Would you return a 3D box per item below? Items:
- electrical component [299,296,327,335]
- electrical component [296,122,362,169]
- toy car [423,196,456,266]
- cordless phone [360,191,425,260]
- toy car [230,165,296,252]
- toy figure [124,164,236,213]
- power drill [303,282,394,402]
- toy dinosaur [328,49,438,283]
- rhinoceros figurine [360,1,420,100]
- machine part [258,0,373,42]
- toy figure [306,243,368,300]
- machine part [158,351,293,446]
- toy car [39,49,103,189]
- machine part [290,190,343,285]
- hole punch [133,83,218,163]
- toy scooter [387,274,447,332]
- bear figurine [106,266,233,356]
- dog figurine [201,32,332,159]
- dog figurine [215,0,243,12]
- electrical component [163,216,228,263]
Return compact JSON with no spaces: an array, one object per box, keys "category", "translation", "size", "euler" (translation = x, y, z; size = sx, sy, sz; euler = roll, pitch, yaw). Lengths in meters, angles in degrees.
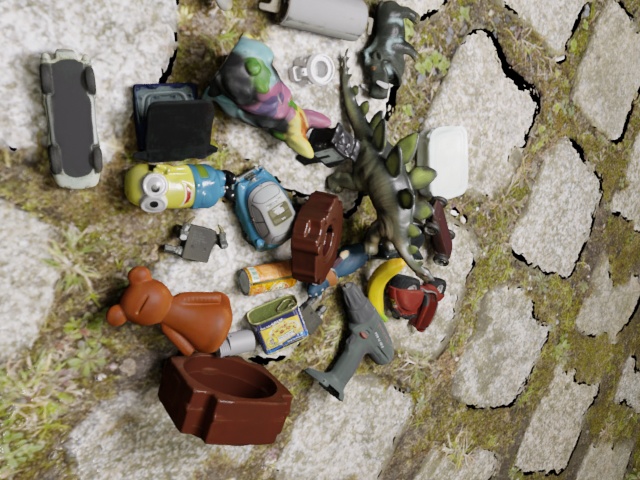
[{"category":"electrical component","translation":[-0.028,0.162,1.122],"size":[0.094,0.021,0.063],"euler":[-47,122,-15]},{"category":"electrical component","translation":[0.012,-0.173,1.017],"size":[0.074,0.119,0.048],"euler":[34,65,-33]},{"category":"toy car","translation":[0.269,-0.019,1.225],"size":[0.202,0.053,0.089],"euler":[56,50,-52]},{"category":"cordless phone","translation":[0.163,-0.046,1.179],"size":[0.146,0.089,0.184],"euler":[5,87,-32]},{"category":"toy car","translation":[-0.090,-0.052,0.981],"size":[0.109,0.103,0.161],"euler":[-33,119,-24]},{"category":"toy figure","translation":[-0.232,-0.088,0.893],"size":[0.180,0.089,0.082],"euler":[-10,100,-41]},{"category":"power drill","translation":[0.058,0.229,1.169],"size":[0.207,0.086,0.231],"euler":[-53,126,-21]},{"category":"toy dinosaur","translation":[0.116,-0.134,1.042],"size":[0.105,0.198,0.471],"euler":[-19,79,-41]},{"category":"rhinoceros figurine","translation":[0.136,-0.376,1.072],"size":[0.112,0.073,0.190],"euler":[1,101,-35]},{"category":"machine part","translation":[0.000,-0.412,0.970],"size":[0.243,0.079,0.079],"euler":[-2,102,-32]},{"category":"toy figure","translation":[0.030,0.065,1.117],"size":[0.154,0.058,0.064],"euler":[-34,112,-18]},{"category":"machine part","translation":[-0.168,0.276,0.946],"size":[0.201,0.201,0.087],"euler":[13,96,-35]},{"category":"toy car","translation":[-0.368,-0.176,0.795],"size":[0.073,0.056,0.201],"euler":[-6,104,-26]},{"category":"machine part","translation":[-0.002,-0.003,1.022],"size":[0.179,0.056,0.179],"euler":[12,90,-75]},{"category":"hole punch","translation":[-0.240,-0.192,0.869],"size":[0.142,0.092,0.115],"euler":[-13,139,-33]},{"category":"toy scooter","translation":[0.223,0.151,1.257],"size":[0.184,0.075,0.135],"euler":[7,98,-39]},{"category":"bear figurine","translation":[-0.254,0.122,0.923],"size":[0.196,0.132,0.120],"euler":[24,86,-17]},{"category":"dog figurine","translation":[-0.075,-0.231,0.909],"size":[0.219,0.192,0.108],"euler":[30,78,-20]},{"category":"dog figurine","translation":[-0.092,-0.462,0.890],"size":[0.190,0.121,0.172],"euler":[-12,134,-46]},{"category":"electrical component","translation":[-0.214,0.000,0.945],"size":[0.102,0.045,0.078],"euler":[22,87,-35]}]
